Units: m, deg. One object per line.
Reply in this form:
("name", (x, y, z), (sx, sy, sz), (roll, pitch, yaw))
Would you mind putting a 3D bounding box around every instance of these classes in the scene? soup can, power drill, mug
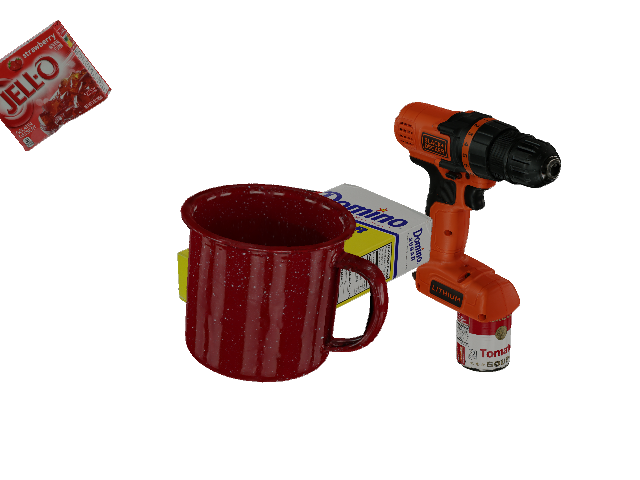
("soup can", (0.203, 0.104, 1.326), (0.068, 0.102, 0.068), (-1, 18, 0))
("power drill", (0.142, -0.024, 0.967), (0.057, 0.188, 0.185), (-19, 29, -30))
("mug", (-0.020, 0.026, 0.574), (0.117, 0.081, 0.093), (13, 24, 16))

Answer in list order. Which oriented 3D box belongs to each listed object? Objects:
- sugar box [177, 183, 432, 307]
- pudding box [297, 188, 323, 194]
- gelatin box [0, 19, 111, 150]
("sugar box", (-0.008, 0.011, 0.784), (0.093, 0.048, 0.175), (25, 38, 37))
("pudding box", (-0.003, -0.026, 1.277), (0.090, 0.039, 0.113), (8, 23, 15))
("gelatin box", (-0.233, -0.128, 0.891), (0.089, 0.073, 0.030), (-30, 22, 12))
